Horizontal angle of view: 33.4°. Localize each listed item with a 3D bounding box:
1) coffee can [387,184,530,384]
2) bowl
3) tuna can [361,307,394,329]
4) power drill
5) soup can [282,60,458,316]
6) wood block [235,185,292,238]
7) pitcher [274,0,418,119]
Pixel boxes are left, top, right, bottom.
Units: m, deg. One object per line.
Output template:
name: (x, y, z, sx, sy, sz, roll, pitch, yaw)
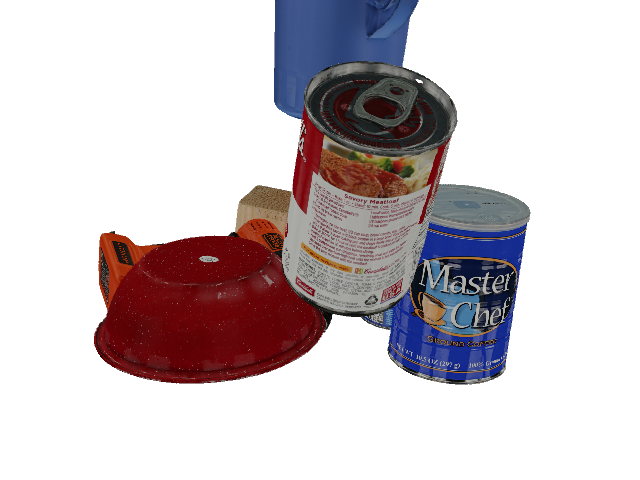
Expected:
coffee can: (0.114, 0.034, 0.892, 0.103, 0.140, 0.103, 4, 20, -2)
bowl: (-0.078, 0.038, 0.740, 0.162, 0.055, 0.162, -2, 21, 0)
tuna can: (0.081, 0.057, 1.135, 0.086, 0.034, 0.086, -1, 31, 0)
power drill: (-0.097, 0.038, 0.954, 0.187, 0.057, 0.185, -2, 24, -21)
soup can: (0.020, -0.022, 0.498, 0.068, 0.102, 0.068, 5, 42, -5)
wood block: (-0.069, 0.041, 1.449, 0.090, 0.206, 0.090, 12, 22, 10)
pitcher: (0.027, -0.222, 0.893, 0.145, 0.243, 0.149, 8, 18, 11)
